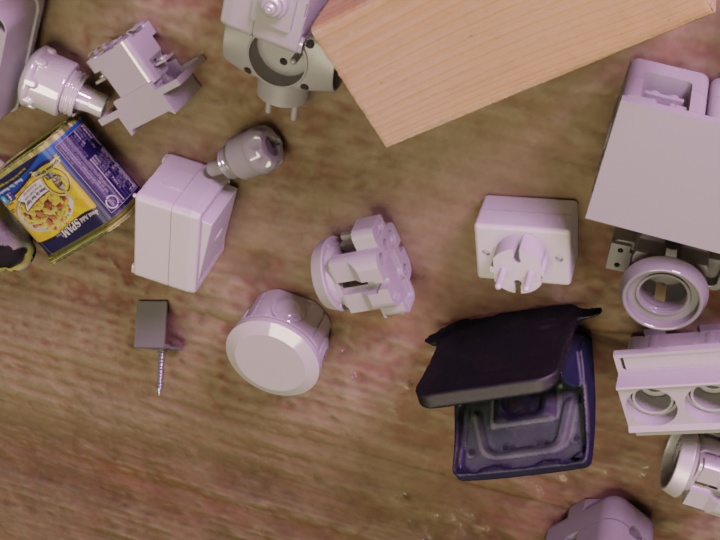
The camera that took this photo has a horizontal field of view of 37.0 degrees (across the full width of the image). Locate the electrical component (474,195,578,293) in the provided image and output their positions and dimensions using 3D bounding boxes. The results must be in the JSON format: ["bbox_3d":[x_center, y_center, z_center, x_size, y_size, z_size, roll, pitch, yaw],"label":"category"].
[{"bbox_3d":[0.111,-0.010,0.738,0.066,0.076,0.047,5,129,18],"label":"electrical component"}]

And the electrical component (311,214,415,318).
[{"bbox_3d":[0.000,0.000,0.804,0.057,0.058,0.078,-10,123,25],"label":"electrical component"}]

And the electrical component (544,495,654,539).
[{"bbox_3d":[0.200,0.235,0.913,0.054,0.059,0.095,38,131,-11],"label":"electrical component"}]

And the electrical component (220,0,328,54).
[{"bbox_3d":[-0.047,-0.180,0.650,0.061,0.096,0.061,22,132,4],"label":"electrical component"}]

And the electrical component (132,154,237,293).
[{"bbox_3d":[-0.135,-0.029,0.830,0.061,0.061,0.096,18,131,7],"label":"electrical component"}]

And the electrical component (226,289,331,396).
[{"bbox_3d":[-0.065,0.060,0.881,0.080,0.051,0.080,11,130,13],"label":"electrical component"}]

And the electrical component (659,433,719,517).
[{"bbox_3d":[0.265,0.151,0.821,0.057,0.058,0.078,16,131,5],"label":"electrical component"}]

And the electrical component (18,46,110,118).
[{"bbox_3d":[-0.216,-0.133,0.792,0.062,0.048,0.048,24,132,-7],"label":"electrical component"}]

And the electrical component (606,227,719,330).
[{"bbox_3d":[0.206,0.003,0.725,0.078,0.057,0.058,13,130,12],"label":"electrical component"}]

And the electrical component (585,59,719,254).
[{"bbox_3d":[0.226,-0.064,0.659,0.150,0.061,0.089,16,131,9],"label":"electrical component"}]

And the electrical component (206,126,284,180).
[{"bbox_3d":[-0.087,-0.082,0.787,0.061,0.035,0.035,-16,120,34],"label":"electrical component"}]

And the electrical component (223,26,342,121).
[{"bbox_3d":[-0.050,-0.135,0.722,0.077,0.044,0.079,17,131,8],"label":"electrical component"}]

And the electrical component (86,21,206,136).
[{"bbox_3d":[-0.156,-0.138,0.764,0.081,0.042,0.063,-19,116,32],"label":"electrical component"}]

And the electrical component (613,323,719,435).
[{"bbox_3d":[0.250,0.075,0.761,0.121,0.063,0.078,-7,124,26],"label":"electrical component"}]

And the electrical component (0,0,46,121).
[{"bbox_3d":[-0.281,-0.166,0.780,0.078,0.057,0.113,28,132,-2],"label":"electrical component"}]
